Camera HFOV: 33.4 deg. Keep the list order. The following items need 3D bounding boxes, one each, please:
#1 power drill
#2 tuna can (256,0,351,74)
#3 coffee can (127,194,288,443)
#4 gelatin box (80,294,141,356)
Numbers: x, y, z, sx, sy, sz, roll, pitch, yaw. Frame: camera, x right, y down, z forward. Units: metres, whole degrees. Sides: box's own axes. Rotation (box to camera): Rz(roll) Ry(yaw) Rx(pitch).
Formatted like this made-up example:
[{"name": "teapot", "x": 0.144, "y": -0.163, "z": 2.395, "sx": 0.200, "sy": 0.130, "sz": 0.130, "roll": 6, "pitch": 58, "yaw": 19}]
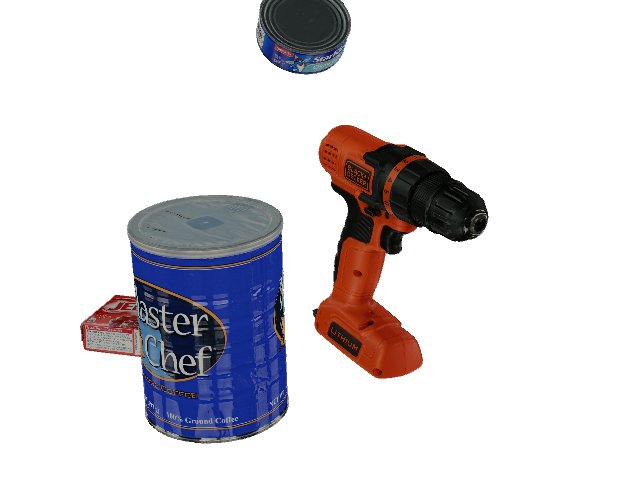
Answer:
[{"name": "power drill", "x": 0.058, "y": 0.015, "z": 0.873, "sx": 0.057, "sy": 0.188, "sz": 0.185, "roll": -9, "pitch": 28, "yaw": -33}, {"name": "tuna can", "x": -0.017, "y": -0.196, "z": 0.993, "sx": 0.086, "sy": 0.086, "sz": 0.034, "roll": 0, "pitch": -31, "yaw": -12}, {"name": "coffee can", "x": -0.074, "y": 0.051, "z": 0.728, "sx": 0.103, "sy": 0.140, "sz": 0.103, "roll": -1, "pitch": 22, "yaw": 0}, {"name": "gelatin box", "x": -0.160, "y": 0.076, "z": 0.961, "sx": 0.089, "sy": 0.030, "sz": 0.073, "roll": 5, "pitch": 18, "yaw": 13}]
